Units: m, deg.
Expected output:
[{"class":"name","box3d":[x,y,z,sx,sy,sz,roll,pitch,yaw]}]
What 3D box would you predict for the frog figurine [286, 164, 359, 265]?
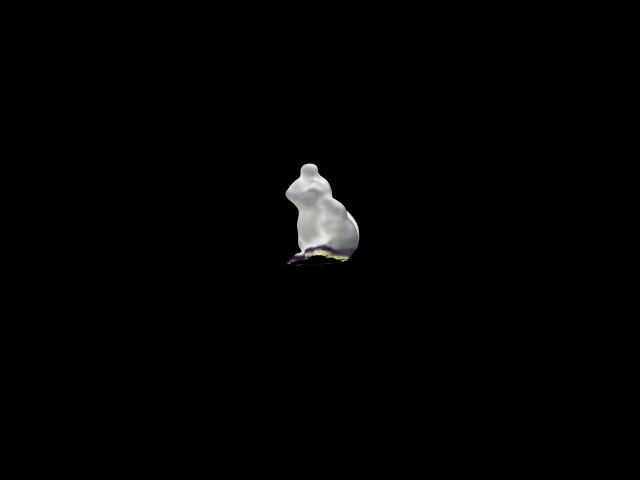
[{"class":"frog figurine","box3d":[0.003,-0.043,0.850,0.123,0.161,0.136,2,-14,-9]}]
